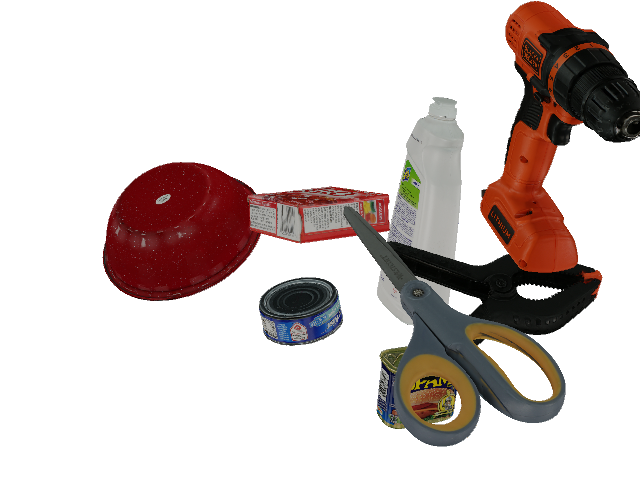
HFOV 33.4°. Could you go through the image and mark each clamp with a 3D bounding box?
[{"bbox_3d":[0.164,0.060,1.000,0.210,0.164,0.036,-2,-44,-4],"label":"clamp"}]

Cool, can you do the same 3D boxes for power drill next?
[{"bbox_3d":[0.184,-0.071,0.828,0.057,0.188,0.184,-2,34,-14],"label":"power drill"}]

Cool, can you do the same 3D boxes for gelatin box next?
[{"bbox_3d":[-0.003,-0.021,0.776,0.073,0.030,0.089,-7,10,-26],"label":"gelatin box"}]

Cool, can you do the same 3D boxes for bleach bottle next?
[{"bbox_3d":[0.124,-0.036,1.219,0.068,0.251,0.103,0,21,-23],"label":"bleach bottle"}]

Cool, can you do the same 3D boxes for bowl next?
[{"bbox_3d":[-0.137,-0.022,0.994,0.162,0.162,0.055,0,-41,20],"label":"bowl"}]

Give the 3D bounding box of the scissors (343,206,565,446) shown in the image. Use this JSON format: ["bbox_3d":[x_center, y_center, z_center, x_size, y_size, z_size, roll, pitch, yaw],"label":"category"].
[{"bbox_3d":[0.046,0.046,0.598,0.096,0.016,0.202,-31,46,-26],"label":"scissors"}]

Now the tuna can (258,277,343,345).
[{"bbox_3d":[-0.021,0.073,1.117,0.086,0.034,0.086,-9,26,4],"label":"tuna can"}]

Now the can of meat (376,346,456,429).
[{"bbox_3d":[0.121,0.180,1.319,0.102,0.084,0.057,-6,26,-21],"label":"can of meat"}]
